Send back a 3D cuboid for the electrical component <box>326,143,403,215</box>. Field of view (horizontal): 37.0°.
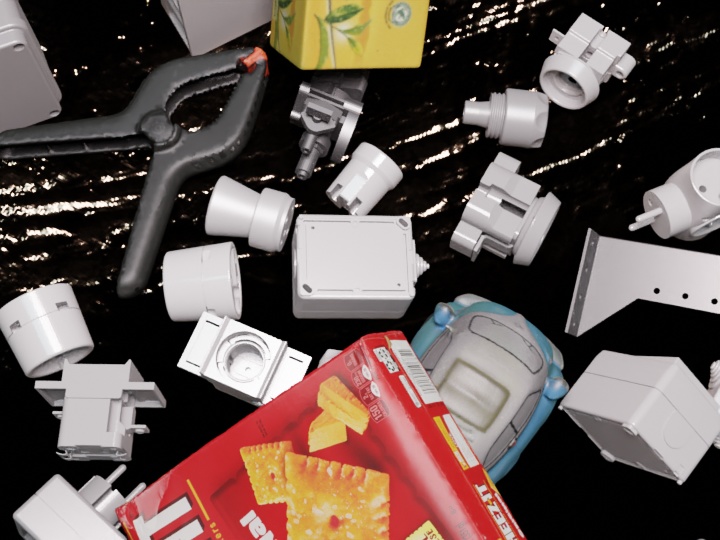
[{"bbox_3d":[0.002,-0.064,0.794,0.040,0.040,0.046,38,82,10],"label":"electrical component"}]

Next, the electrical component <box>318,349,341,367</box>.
[{"bbox_3d":[-0.015,0.089,0.744,0.043,0.043,0.062,21,75,5],"label":"electrical component"}]

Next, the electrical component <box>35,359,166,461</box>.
[{"bbox_3d":[-0.177,0.097,0.732,0.081,0.042,0.063,1,65,3],"label":"electrical component"}]

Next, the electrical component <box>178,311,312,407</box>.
[{"bbox_3d":[-0.078,0.066,0.738,0.081,0.063,0.042,23,73,5],"label":"electrical component"}]

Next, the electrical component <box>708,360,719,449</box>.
[{"bbox_3d":[0.291,0.091,0.748,0.100,0.048,0.099,32,75,8],"label":"electrical component"}]

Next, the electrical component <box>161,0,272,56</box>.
[{"bbox_3d":[-0.064,-0.249,0.814,0.186,0.105,0.060,-29,76,-10],"label":"electrical component"}]

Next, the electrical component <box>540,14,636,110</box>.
[{"bbox_3d":[0.170,-0.157,0.824,0.066,0.048,0.055,35,68,8],"label":"electrical component"}]

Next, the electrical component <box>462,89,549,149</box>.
[{"bbox_3d":[0.109,-0.115,0.810,0.062,0.043,0.043,7,73,2],"label":"electrical component"}]

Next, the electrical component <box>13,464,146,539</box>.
[{"bbox_3d":[-0.177,0.163,0.715,0.066,0.047,0.077,40,62,10],"label":"electrical component"}]

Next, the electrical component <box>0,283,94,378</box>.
[{"bbox_3d":[-0.217,0.043,0.747,0.055,0.055,0.047,-26,79,-9],"label":"electrical component"}]

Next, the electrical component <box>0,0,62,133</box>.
[{"bbox_3d":[-0.268,-0.148,0.774,0.078,0.113,0.057,-22,72,-8],"label":"electrical component"}]

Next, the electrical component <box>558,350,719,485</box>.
[{"bbox_3d":[0.187,0.093,0.726,0.061,0.096,0.061,46,75,-19],"label":"electrical component"}]

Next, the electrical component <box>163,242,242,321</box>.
[{"bbox_3d":[-0.111,0.010,0.760,0.047,0.055,0.055,-5,73,1],"label":"electrical component"}]

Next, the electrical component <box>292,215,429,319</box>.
[{"bbox_3d":[0.000,0.000,0.766,0.096,0.061,0.061,1,70,-8],"label":"electrical component"}]

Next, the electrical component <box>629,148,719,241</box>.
[{"bbox_3d":[0.232,-0.046,0.774,0.079,0.077,0.044,-22,75,-7],"label":"electrical component"}]

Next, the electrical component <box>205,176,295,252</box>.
[{"bbox_3d":[-0.079,-0.040,0.781,0.055,0.045,0.045,16,73,3],"label":"electrical component"}]

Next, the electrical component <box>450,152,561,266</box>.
[{"bbox_3d":[0.109,-0.038,0.780,0.057,0.058,0.078,28,74,10],"label":"electrical component"}]
